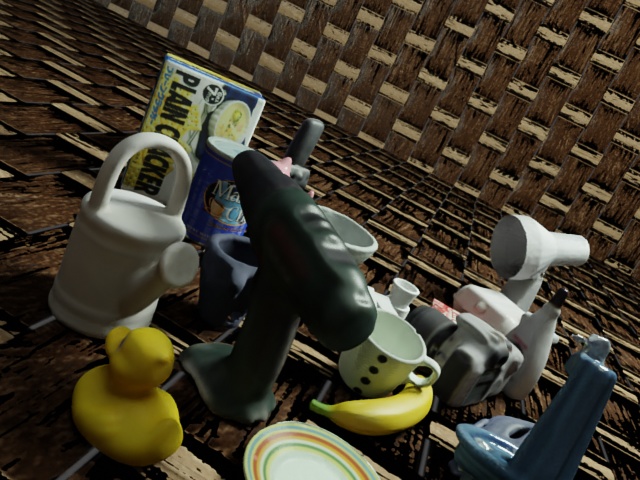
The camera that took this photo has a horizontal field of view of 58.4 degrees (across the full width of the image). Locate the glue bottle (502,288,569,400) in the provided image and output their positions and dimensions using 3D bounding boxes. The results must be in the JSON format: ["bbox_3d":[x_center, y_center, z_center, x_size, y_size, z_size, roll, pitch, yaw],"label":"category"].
[{"bbox_3d":[0.305,0.142,0.824,0.037,0.173,0.078,16,20,-29],"label":"glue bottle"}]

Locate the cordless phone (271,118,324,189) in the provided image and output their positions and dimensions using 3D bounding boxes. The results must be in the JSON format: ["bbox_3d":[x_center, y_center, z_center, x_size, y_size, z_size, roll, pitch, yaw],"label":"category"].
[{"bbox_3d":[-0.076,-0.174,1.169,0.148,0.185,0.093,6,27,-48],"label":"cordless phone"}]

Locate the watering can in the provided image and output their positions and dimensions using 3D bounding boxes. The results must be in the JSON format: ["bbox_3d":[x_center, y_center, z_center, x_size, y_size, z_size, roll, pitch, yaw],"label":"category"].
[{"bbox_3d":[-0.175,-0.007,0.545,0.172,0.194,0.101,31,18,16],"label":"watering can"}]

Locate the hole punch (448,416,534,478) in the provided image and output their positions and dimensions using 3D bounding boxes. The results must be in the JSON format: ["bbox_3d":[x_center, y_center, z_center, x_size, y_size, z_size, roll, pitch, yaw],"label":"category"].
[{"bbox_3d":[0.203,0.221,0.594,0.100,0.091,0.109,37,21,31],"label":"hole punch"}]

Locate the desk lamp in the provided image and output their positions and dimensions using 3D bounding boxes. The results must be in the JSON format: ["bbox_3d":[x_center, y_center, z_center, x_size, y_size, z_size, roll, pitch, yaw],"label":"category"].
[{"bbox_3d":[0.406,0.069,1.103,0.204,0.213,0.117,19,19,-22],"label":"desk lamp"}]

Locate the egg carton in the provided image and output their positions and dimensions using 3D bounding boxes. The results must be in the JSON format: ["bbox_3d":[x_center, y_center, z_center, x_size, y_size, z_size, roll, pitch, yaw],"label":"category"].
[{"bbox_3d":[0.303,0.138,1.003,0.108,0.069,0.150,13,22,-35],"label":"egg carton"}]

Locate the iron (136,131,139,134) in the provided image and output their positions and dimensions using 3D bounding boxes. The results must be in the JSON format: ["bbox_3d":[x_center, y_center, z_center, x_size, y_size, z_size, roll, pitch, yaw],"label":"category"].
[{"bbox_3d":[-0.257,-0.210,1.094,0.118,0.141,0.259,33,19,22],"label":"iron"}]

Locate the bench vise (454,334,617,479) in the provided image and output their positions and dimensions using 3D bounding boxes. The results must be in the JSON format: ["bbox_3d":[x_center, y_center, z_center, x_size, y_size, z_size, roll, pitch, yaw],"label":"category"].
[{"bbox_3d":[0.173,0.188,0.435,0.121,0.219,0.207,24,18,-6],"label":"bench vise"}]

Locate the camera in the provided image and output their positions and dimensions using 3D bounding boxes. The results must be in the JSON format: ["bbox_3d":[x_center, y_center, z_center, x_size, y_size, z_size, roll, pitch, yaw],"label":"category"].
[{"bbox_3d":[0.189,0.142,0.782,0.144,0.101,0.136,6,27,-47],"label":"camera"}]

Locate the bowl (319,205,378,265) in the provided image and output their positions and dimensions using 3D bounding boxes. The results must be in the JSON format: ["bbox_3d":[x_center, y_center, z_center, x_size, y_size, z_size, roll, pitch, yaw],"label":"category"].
[{"bbox_3d":[0.009,0.003,0.968,0.167,0.074,0.167,24,18,-8],"label":"bowl"}]

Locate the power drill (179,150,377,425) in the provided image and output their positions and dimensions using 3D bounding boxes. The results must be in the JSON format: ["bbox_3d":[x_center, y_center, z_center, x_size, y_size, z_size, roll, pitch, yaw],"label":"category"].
[{"bbox_3d":[-0.052,0.050,0.532,0.076,0.208,0.228,7,25,-45],"label":"power drill"}]

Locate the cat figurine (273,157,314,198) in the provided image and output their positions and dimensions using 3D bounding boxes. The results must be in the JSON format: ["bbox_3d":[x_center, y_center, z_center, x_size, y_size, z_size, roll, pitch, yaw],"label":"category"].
[{"bbox_3d":[-0.072,-0.093,1.059,0.127,0.117,0.067,28,18,8],"label":"cat figurine"}]

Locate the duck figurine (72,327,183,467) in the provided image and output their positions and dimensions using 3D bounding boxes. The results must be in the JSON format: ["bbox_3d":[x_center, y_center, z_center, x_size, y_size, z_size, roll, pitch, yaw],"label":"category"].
[{"bbox_3d":[-0.138,0.111,0.441,0.104,0.086,0.078,37,21,31],"label":"duck figurine"}]

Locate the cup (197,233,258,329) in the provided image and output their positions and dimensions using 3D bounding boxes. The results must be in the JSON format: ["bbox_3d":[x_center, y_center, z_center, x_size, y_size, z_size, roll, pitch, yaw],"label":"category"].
[{"bbox_3d":[-0.099,0.057,0.635,0.092,0.095,0.117,23,18,-9],"label":"cup"}]
